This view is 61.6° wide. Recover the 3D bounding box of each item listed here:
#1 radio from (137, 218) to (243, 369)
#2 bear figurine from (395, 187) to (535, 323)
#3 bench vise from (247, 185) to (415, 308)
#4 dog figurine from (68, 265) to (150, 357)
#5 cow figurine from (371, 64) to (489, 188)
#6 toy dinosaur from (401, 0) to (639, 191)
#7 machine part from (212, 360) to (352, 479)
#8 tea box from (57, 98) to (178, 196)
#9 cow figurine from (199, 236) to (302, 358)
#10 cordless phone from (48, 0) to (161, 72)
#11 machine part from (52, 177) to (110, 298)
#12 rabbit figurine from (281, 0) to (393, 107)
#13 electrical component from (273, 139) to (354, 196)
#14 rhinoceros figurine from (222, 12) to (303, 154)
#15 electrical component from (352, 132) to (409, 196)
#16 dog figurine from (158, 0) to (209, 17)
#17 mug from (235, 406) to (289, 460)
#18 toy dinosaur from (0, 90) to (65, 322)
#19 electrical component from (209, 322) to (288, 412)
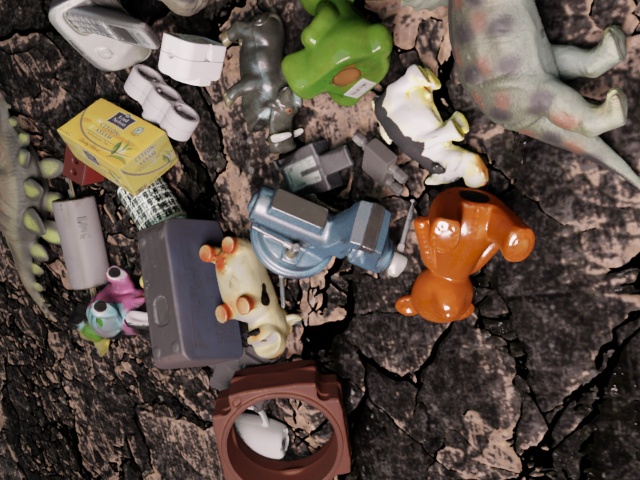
[{"bbox_3d":[-0.202,0.082,0.837,0.073,0.131,0.229,-21,75,30],"label":"radio"},{"bbox_3d":[0.163,0.039,0.657,0.120,0.132,0.195,10,117,-2],"label":"bear figurine"},{"bbox_3d":[-0.003,0.007,0.744,0.224,0.129,0.240,12,156,-16],"label":"bench vise"},{"bbox_3d":[-0.357,0.145,0.987,0.191,0.108,0.219,16,144,-18],"label":"dog figurine"},{"bbox_3d":[0.135,-0.124,0.671,0.098,0.068,0.167,-32,89,31],"label":"cow figurine"},{"bbox_3d":[0.212,-0.208,0.586,0.192,0.131,0.404,-8,109,47],"label":"toy dinosaur"},{"bbox_3d":[-0.056,0.300,0.841,0.202,0.087,0.200,-8,105,3],"label":"machine part"},{"bbox_3d":[-0.325,-0.152,0.864,0.170,0.098,0.068,27,152,27],"label":"tea box"},{"bbox_3d":[-0.102,0.090,0.842,0.085,0.127,0.195,-25,78,30],"label":"cow figurine"},{"bbox_3d":[-0.288,-0.300,0.795,0.184,0.146,0.088,25,78,23],"label":"cordless phone"},{"bbox_3d":[-0.444,0.003,1.006,0.079,0.079,0.243,1,104,27],"label":"machine part"},{"bbox_3d":[0.017,-0.275,0.655,0.159,0.121,0.170,-35,66,51],"label":"rabbit figurine"},{"bbox_3d":[-0.002,-0.104,0.760,0.119,0.048,0.074,-23,94,31],"label":"electrical component"},{"bbox_3d":[-0.073,-0.217,0.756,0.112,0.073,0.190,-4,101,18],"label":"rhinoceros figurine"},{"bbox_3d":[0.078,-0.102,0.716,0.094,0.021,0.063,44,163,15],"label":"electrical component"},{"bbox_3d":[-0.264,-0.386,0.795,0.190,0.121,0.172,48,158,-14],"label":"dog figurine"},{"bbox_3d":[-0.110,0.333,0.934,0.107,0.081,0.109,3,101,13],"label":"mug"},{"bbox_3d":[-0.586,-0.063,1.048,0.199,0.105,0.470,13,115,20],"label":"toy dinosaur"},{"bbox_3d":[-0.134,0.211,0.918,0.134,0.058,0.114,23,112,19],"label":"electrical component"}]
